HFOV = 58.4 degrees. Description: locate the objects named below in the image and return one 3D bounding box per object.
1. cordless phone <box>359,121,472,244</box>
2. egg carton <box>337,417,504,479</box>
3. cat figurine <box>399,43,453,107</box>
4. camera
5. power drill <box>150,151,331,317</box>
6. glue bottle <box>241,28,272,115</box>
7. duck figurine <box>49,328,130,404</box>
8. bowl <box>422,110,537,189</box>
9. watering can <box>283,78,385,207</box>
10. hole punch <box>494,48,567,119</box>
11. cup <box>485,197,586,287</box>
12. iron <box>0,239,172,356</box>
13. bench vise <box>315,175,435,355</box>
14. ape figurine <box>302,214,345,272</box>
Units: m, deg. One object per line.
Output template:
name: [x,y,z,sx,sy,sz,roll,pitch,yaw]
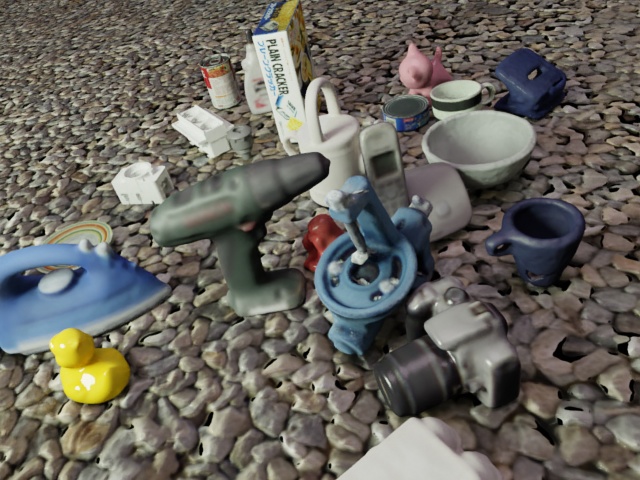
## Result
cordless phone: [0.124,-0.082,0.771,0.148,0.185,0.094,-22,40,-10]
egg carton: [0.080,0.229,0.506,0.150,0.069,0.107,-33,43,-22]
cat figurine: [0.196,-0.320,1.086,0.067,0.118,0.128,25,53,38]
camera: [0.121,0.114,0.606,0.137,0.101,0.142,-22,40,-10]
power drill: [-0.083,-0.004,0.721,0.229,0.209,0.075,-11,39,4]
glue bottle: [-0.126,-0.344,1.167,0.078,0.173,0.037,-18,39,-4]
duck figurine: [-0.288,0.146,0.700,0.104,0.086,0.078,14,47,30]
bowl: [0.242,-0.128,0.878,0.167,0.075,0.167,-8,40,7]
watering can: [0.023,-0.157,0.883,0.172,0.194,0.101,-8,40,7]
hole punch: [0.371,-0.278,1.006,0.109,0.091,0.100,-38,45,-27]
cup: [0.255,0.014,0.690,0.118,0.095,0.091,-19,39,-6]
iron: [-0.350,0.056,0.782,0.258,0.142,0.118,-15,39,-2]
bench vise: [0.059,-0.002,0.668,0.121,0.220,0.207,4,42,20]
ape figurine: [0.007,0.003,0.779,0.076,0.092,0.077,-14,39,0]
